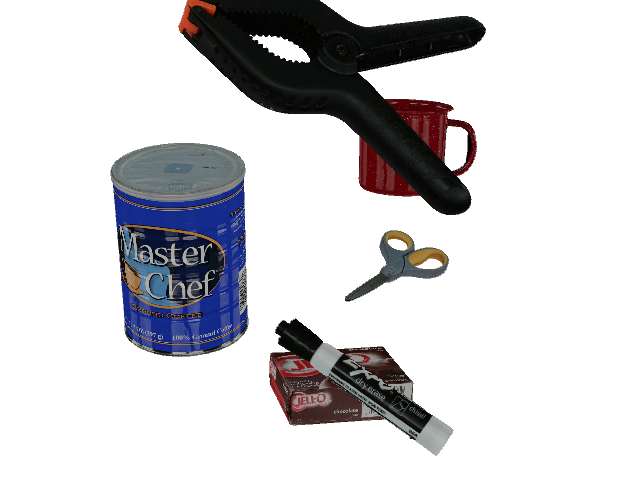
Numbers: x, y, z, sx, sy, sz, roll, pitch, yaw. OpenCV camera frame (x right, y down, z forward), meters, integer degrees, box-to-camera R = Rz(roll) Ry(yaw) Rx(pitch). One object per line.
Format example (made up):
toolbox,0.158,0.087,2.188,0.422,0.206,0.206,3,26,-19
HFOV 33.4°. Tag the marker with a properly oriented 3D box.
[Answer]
marker,0.024,0.085,0.636,0.121,0.020,0.020,34,7,10

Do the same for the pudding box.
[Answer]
pudding box,0.016,0.129,0.959,0.113,0.039,0.090,0,16,-14

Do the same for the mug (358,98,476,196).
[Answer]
mug,0.090,-0.089,1.019,0.117,0.081,0.093,3,15,4

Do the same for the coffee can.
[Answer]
coffee can,-0.109,0.006,0.846,0.103,0.140,0.103,0,26,0

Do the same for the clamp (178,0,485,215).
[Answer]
clamp,0.012,-0.102,0.680,0.209,0.164,0.036,12,-35,-15

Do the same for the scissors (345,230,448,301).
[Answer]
scissors,0.073,0.027,1.273,0.201,0.016,0.096,-11,41,-43
